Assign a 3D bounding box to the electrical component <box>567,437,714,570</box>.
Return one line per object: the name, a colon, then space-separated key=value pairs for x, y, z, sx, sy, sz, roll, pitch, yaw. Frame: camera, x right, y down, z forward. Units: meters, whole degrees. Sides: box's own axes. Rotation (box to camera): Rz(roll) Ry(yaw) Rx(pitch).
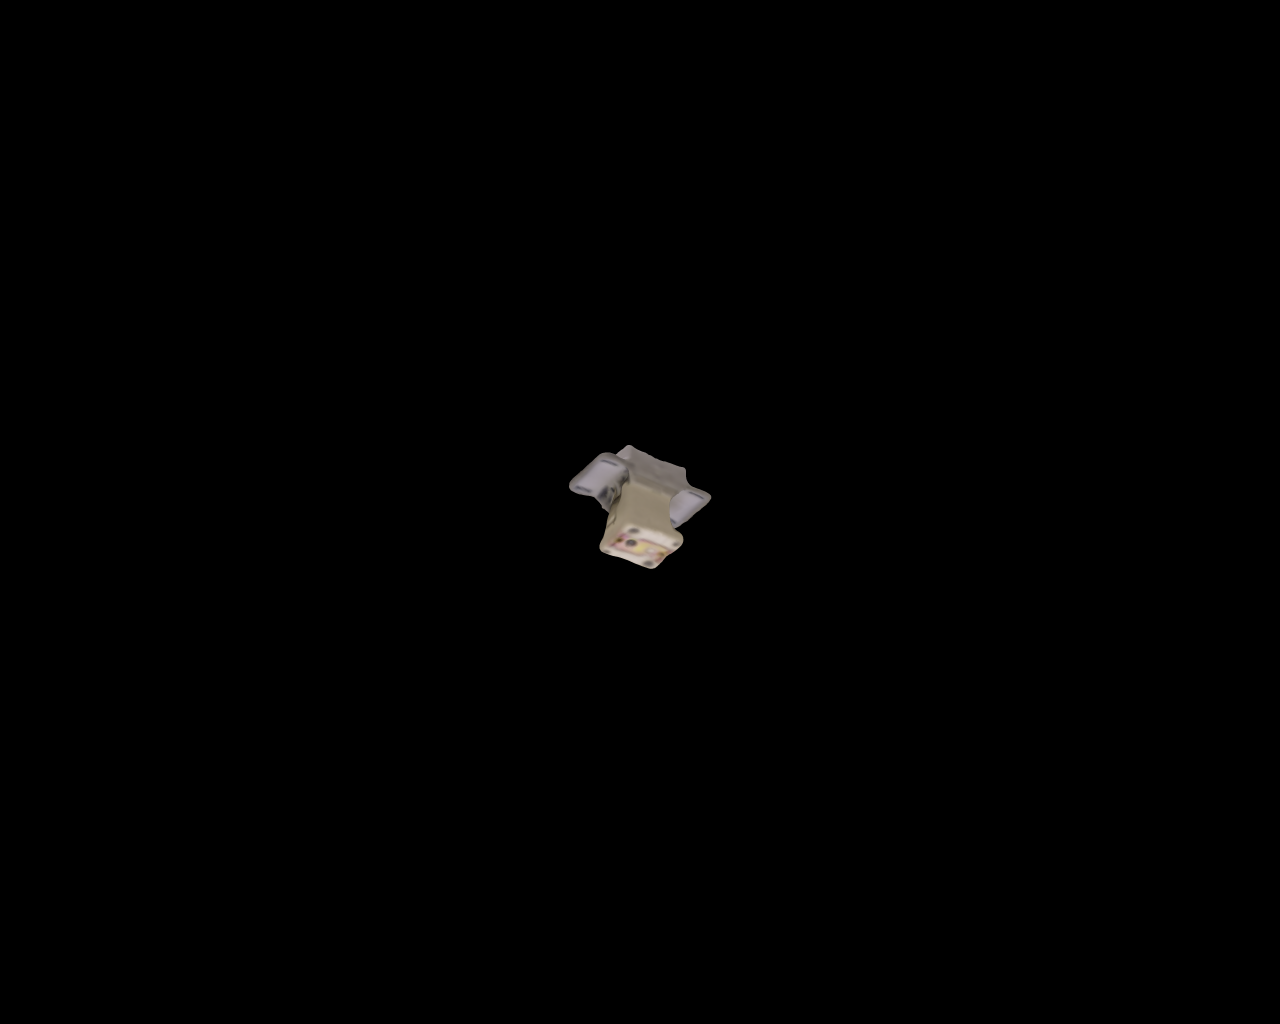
electrical component: x=0.001 y=-0.003 z=0.650 sx=0.081 sy=0.064 sz=0.042 roll=21 pitch=-40 yaw=-26
